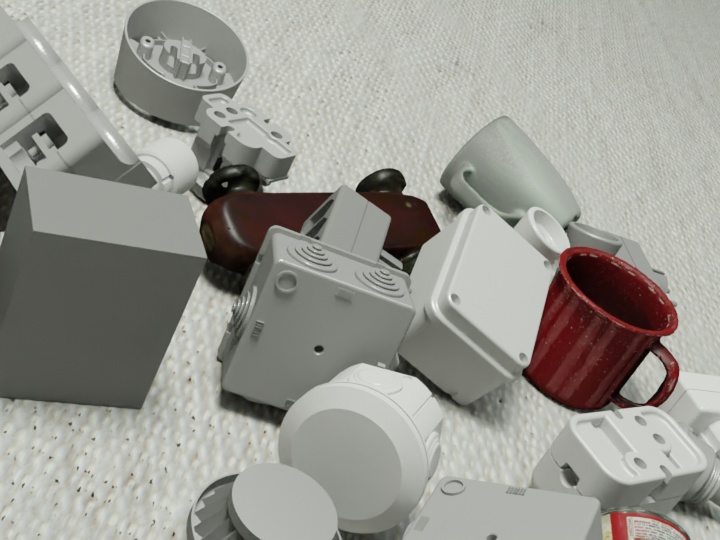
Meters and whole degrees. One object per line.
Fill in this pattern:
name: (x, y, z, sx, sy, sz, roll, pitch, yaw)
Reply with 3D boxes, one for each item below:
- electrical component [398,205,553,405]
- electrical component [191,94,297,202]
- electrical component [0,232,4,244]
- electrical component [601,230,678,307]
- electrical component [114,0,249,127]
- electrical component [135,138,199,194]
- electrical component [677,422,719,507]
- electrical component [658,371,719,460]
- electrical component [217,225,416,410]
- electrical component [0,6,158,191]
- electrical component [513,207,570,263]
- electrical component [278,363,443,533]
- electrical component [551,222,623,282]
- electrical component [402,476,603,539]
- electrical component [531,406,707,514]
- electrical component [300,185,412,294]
electrical component: (0.075, 0.021, 0.706, 0.078, 0.057, 0.113, 40, 41, -14)
electrical component: (-0.088, -0.079, 0.762, 0.078, 0.057, 0.058, 40, 31, 19)
electrical component: (-0.171, 0.000, 0.594, 0.065, 0.044, 0.044, 9, 35, -21)
electrical component: (0.227, 0.013, 0.888, 0.077, 0.047, 0.065, 17, 32, -17)
electrical component: (-0.140, -0.159, 0.835, 0.099, 0.064, 0.099, 20, 31, -13)
electrical component: (-0.139, -0.060, 0.710, 0.040, 0.040, 0.078, 32, 31, 6)
electrical component: (0.218, 0.133, 0.705, 0.062, 0.048, 0.048, 34, 30, -4)
electrical component: (0.249, 0.115, 0.751, 0.066, 0.047, 0.076, 9, 36, -29)
electrical component: (-0.025, 0.035, 0.604, 0.100, 0.099, 0.048, 20, 18, -14)
electrical component: (-0.187, -0.085, 0.646, 0.150, 0.062, 0.089, 49, -7, 31)
electrical component: (0.122, -0.012, 0.822, 0.044, 0.065, 0.044, 32, 35, -26)
electrical component: (0.002, 0.091, 0.559, 0.080, 0.080, 0.051, 34, 25, 11)
electrical component: (0.173, 0.000, 0.846, 0.044, 0.065, 0.044, 19, 14, -5)
electrical component: (0.065, 0.145, 0.511, 0.100, 0.048, 0.100, 3, 27, 27)
electrical component: (0.154, 0.124, 0.650, 0.095, 0.059, 0.053, 0, 40, -39)
electrical component: (0.000, 0.000, 0.663, 0.077, 0.047, 0.065, 34, 43, -16)
